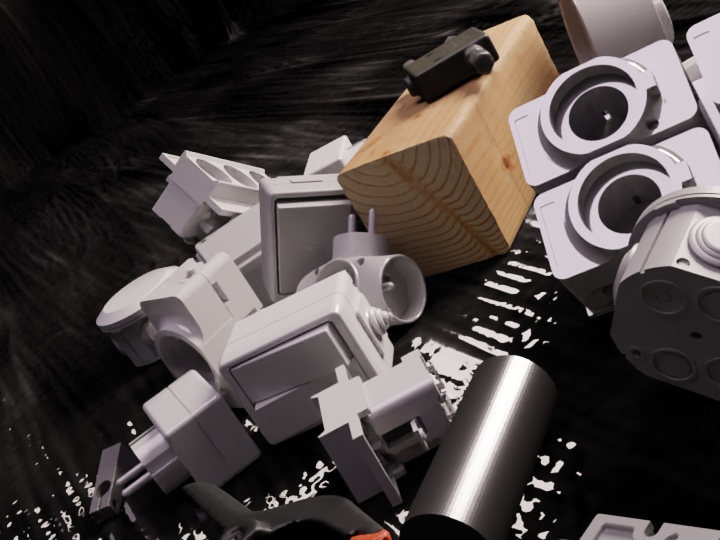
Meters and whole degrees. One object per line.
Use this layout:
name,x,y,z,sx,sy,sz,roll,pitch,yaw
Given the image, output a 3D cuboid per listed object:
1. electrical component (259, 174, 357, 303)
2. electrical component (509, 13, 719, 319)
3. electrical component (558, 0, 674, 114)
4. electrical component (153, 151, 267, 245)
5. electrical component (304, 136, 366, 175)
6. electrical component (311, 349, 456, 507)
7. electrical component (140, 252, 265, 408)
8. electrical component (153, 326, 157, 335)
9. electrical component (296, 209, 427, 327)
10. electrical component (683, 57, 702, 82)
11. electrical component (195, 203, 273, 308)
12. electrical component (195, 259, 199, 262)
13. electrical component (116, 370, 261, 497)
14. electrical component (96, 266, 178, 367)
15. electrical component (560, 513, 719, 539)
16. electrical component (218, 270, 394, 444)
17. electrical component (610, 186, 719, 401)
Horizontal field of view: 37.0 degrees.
electrical component,-0.036,-0.015,0.754,0.062,0.096,0.061,-4,16,-11
electrical component,0.175,-0.065,0.522,0.186,0.060,0.105,-24,58,22
electrical component,0.188,-0.169,0.769,0.060,0.108,0.108,-22,21,8
electrical component,-0.120,-0.058,0.940,0.063,0.079,0.121,-54,-23,15
electrical component,-0.004,-0.090,0.945,0.077,0.047,0.065,-27,20,14
electrical component,0.015,0.074,0.532,0.064,0.042,0.081,-27,20,2
electrical component,-0.094,0.043,0.695,0.050,0.089,0.055,-9,30,48
electrical component,-0.122,0.045,0.800,0.045,0.045,0.055,-43,23,-29
electrical component,0.000,0.000,0.691,0.077,0.044,0.079,-12,70,43
electrical component,0.241,-0.109,0.602,0.121,0.063,0.078,-30,20,5
electrical component,-0.065,-0.015,0.843,0.109,0.056,0.109,-34,20,-7
electrical component,-0.126,0.004,0.916,0.046,0.040,0.040,-35,19,-23
electrical component,-0.109,0.105,0.631,0.077,0.047,0.066,-36,20,-13
electrical component,-0.171,0.037,0.883,0.080,0.051,0.080,-28,20,11
electrical component,0.090,0.107,0.316,0.066,0.055,0.048,-6,32,51
electrical component,-0.024,0.050,0.617,0.096,0.061,0.061,-26,20,16
electrical component,0.144,0.010,0.438,0.080,0.080,0.051,-11,33,45
